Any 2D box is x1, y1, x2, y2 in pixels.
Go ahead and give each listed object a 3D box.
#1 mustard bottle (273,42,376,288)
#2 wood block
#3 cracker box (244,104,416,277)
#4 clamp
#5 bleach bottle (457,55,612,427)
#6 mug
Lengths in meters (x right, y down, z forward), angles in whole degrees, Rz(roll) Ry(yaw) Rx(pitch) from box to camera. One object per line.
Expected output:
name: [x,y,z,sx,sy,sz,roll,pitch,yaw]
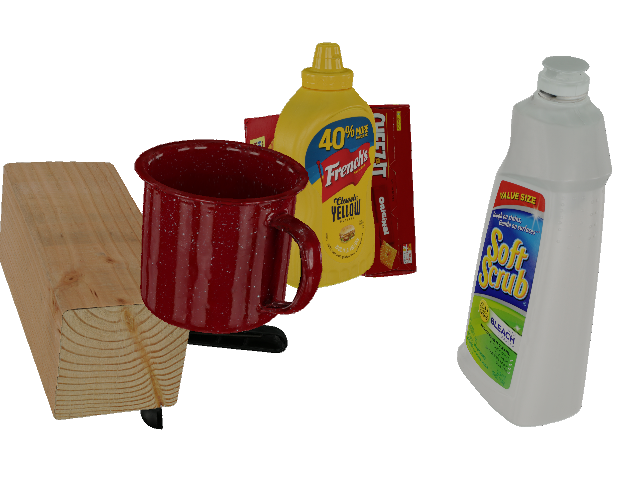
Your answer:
mustard bottle: [0.004,-0.062,0.861,0.096,0.192,0.058,-15,24,-41]
wood block: [-0.173,0.028,0.789,0.090,0.091,0.206,-3,32,-27]
cracker box: [0.004,-0.051,1.092,0.071,0.164,0.214,-6,6,-33]
clamp: [-0.146,0.082,1.001,0.164,0.036,0.210,-22,42,-35]
bleach bottle: [0.145,-0.002,0.713,0.068,0.251,0.103,-11,31,-18]
mug: [-0.047,0.002,0.579,0.117,0.081,0.093,22,28,31]
